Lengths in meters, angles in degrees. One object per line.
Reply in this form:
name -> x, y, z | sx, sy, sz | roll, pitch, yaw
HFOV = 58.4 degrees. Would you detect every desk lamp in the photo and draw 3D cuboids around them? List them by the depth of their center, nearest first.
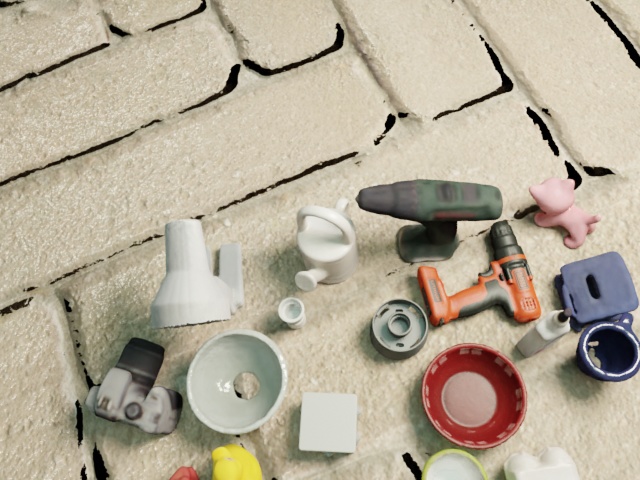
desk lamp -> -0.201, 0.068, 0.945 | 0.118, 0.214, 0.203 | -8, 66, 3

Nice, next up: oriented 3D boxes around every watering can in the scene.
watering can -> 0.011, 0.004, 0.960 | 0.101, 0.194, 0.173 | -2, 67, 6

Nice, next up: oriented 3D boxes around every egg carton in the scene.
egg carton -> 0.332, 0.383, 0.832 | 0.107, 0.069, 0.150 | -10, 66, 2

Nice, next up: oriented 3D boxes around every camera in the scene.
camera -> -0.298, 0.236, 0.945 | 0.143, 0.101, 0.137 | 14, 69, 12

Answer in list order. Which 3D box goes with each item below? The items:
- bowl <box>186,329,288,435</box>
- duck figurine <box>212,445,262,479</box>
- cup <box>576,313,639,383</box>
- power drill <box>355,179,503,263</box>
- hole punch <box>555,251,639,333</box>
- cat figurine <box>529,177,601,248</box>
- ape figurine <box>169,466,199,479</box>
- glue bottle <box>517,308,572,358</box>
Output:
bowl -> -0.129, 0.236, 0.941 | 0.167, 0.075, 0.167 | -2, 67, 5
duck figurine -> -0.134, 0.364, 0.881 | 0.077, 0.086, 0.104 | -30, 67, -7
cup -> 0.446, 0.171, 0.896 | 0.091, 0.095, 0.118 | 30, 73, 17
power drill -> 0.177, -0.034, 0.951 | 0.229, 0.208, 0.075 | -5, 66, 4
hole punch -> 0.448, 0.084, 0.936 | 0.101, 0.091, 0.108 | -10, 66, 2
cat figurine -> 0.421, -0.059, 0.985 | 0.127, 0.118, 0.067 | 36, 75, 19
ape figurine -> -0.209, 0.387, 0.876 | 0.076, 0.092, 0.078 | -10, 66, 2
glue bottle -> 0.355, 0.135, 0.879 | 0.078, 0.173, 0.037 | -32, 67, -7
